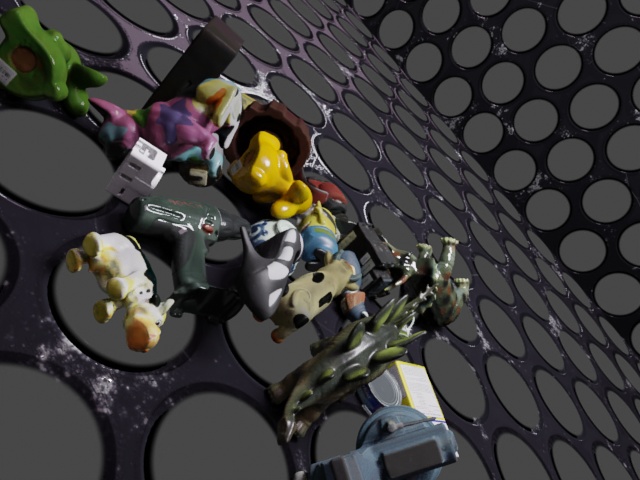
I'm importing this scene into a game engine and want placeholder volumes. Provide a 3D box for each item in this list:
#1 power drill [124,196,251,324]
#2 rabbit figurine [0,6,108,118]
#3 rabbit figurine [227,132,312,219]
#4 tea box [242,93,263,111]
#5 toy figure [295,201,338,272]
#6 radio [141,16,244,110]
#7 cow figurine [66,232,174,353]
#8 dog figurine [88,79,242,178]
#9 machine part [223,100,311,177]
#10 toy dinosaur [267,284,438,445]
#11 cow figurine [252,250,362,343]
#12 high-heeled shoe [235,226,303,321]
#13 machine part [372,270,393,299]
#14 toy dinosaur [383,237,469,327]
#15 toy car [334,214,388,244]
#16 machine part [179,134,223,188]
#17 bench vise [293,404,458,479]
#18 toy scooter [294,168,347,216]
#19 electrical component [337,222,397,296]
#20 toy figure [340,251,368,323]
[{"bbox_3d":[-0.176,0.022,0.826,0.232,0.086,0.207,18,45,-43],"label":"power drill"},{"bbox_3d":[-0.417,-0.279,0.842,0.159,0.121,0.170,36,16,-16],"label":"rabbit figurine"},{"bbox_3d":[-0.074,-0.109,1.044,0.173,0.122,0.163,38,5,-35],"label":"rabbit figurine"},{"bbox_3d":[-0.131,-0.236,1.188,0.169,0.098,0.068,26,35,-37],"label":"tea box"},{"bbox_3d":[-0.005,-0.001,1.083,0.089,0.082,0.180,52,15,-34],"label":"toy figure"},{"bbox_3d":[-0.237,-0.295,0.983,0.073,0.229,0.131,39,26,-22],"label":"radio"},{"bbox_3d":[-0.244,0.066,0.696,0.167,0.068,0.098,55,23,12],"label":"cow figurine"},{"bbox_3d":[-0.256,-0.200,0.882,0.219,0.191,0.108,18,-11,0],"label":"dog figurine"},{"bbox_3d":[-0.106,-0.197,1.102,0.179,0.179,0.056,38,28,-17],"label":"machine part"},{"bbox_3d":[0.069,0.173,0.844,0.105,0.198,0.471,53,31,4],"label":"toy dinosaur"},{"bbox_3d":[-0.012,0.087,0.915,0.085,0.127,0.195,54,32,6],"label":"cow figurine"},{"bbox_3d":[-0.061,0.058,0.839,0.248,0.086,0.145,23,45,-67],"label":"high-heeled shoe"},{"bbox_3d":[0.137,0.089,1.206,0.084,0.039,0.139,51,30,18],"label":"machine part"},{"bbox_3d":[0.267,0.128,1.240,0.404,0.131,0.192,51,53,-42],"label":"toy dinosaur"},{"bbox_3d":[0.087,-0.001,1.233,0.201,0.056,0.073,19,45,-39],"label":"toy car"},{"bbox_3d":[-0.220,-0.179,1.015,0.079,0.079,0.243,29,32,-30],"label":"machine part"},{"bbox_3d":[0.077,0.307,0.751,0.129,0.224,0.240,60,1,13],"label":"bench vise"},{"bbox_3d":[-0.023,-0.116,1.210,0.184,0.075,0.135,13,42,-39],"label":"toy scooter"},{"bbox_3d":[0.089,0.048,1.112,0.058,0.115,0.134,2,53,-47],"label":"electrical component"},{"bbox_3d":[0.060,0.099,1.056,0.064,0.058,0.154,42,35,-64],"label":"toy figure"}]
